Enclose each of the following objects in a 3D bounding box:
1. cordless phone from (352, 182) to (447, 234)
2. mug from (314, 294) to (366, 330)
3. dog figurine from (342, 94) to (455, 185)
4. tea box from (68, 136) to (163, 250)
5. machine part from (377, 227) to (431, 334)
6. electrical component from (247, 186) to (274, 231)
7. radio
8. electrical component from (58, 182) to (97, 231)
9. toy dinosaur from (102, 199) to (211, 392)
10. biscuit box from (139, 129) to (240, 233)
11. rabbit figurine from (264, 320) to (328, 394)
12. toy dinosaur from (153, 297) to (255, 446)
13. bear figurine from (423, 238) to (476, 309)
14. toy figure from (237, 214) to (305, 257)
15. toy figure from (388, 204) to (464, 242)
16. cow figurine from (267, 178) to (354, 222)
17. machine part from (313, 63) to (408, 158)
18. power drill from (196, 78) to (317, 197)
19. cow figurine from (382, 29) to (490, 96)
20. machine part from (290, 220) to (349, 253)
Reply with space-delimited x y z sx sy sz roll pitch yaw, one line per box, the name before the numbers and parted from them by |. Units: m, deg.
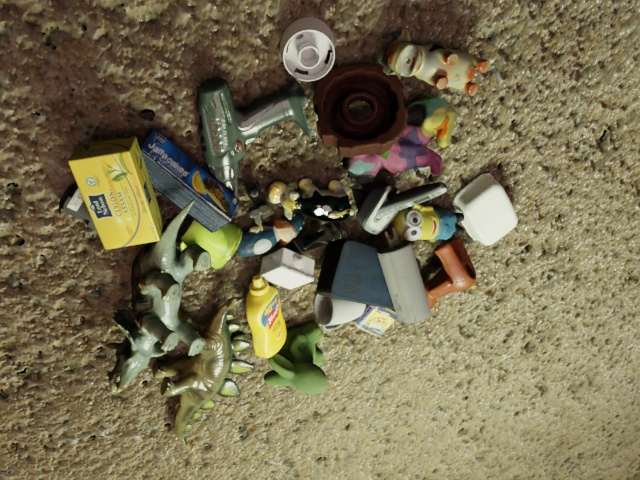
cordless phone | 0.169 -0.079 1.084 0.184 0.088 0.146 -16 168 19
mug | 0.050 0.164 1.258 0.107 0.081 0.109 -3 118 -30
dog figurine | 0.136 -0.198 1.050 0.219 0.109 0.191 5 110 -17
tea box | -0.329 -0.076 0.882 0.098 0.068 0.169 -11 125 -2
machine part | 0.181 0.090 1.157 0.079 0.079 0.243 -20 102 -10
electrical component | -0.120 -0.062 1.042 0.045 0.102 0.078 -35 102 -3
radio | 0.114 0.080 1.206 0.229 0.073 0.131 14 84 -30
electrical component | -0.374 -0.072 0.953 0.134 0.058 0.115 30 108 -34
toy dinosaur | -0.311 0.094 1.022 0.131 0.192 0.404 -9 116 -57
biscuit box | -0.241 -0.102 0.954 0.063 0.059 0.202 -28 122 38
rabbit figurine | -0.047 0.279 1.232 0.159 0.170 0.121 -1 119 -22
toy dinosaur | -0.264 0.304 1.206 0.198 0.105 0.471 15 118 -33
bear figurine | 0.272 0.096 1.300 0.196 0.132 0.120 -30 170 34
toy figure | -0.099 -0.010 1.105 0.154 0.058 0.064 -21 164 -11
toy figure | 0.237 -0.034 1.209 0.180 0.089 0.082 -3 79 -30
cow figurine | -0.019 -0.072 1.071 0.167 0.098 0.068 0 126 -23
machine part | 0.071 -0.233 0.973 0.179 0.179 0.056 -26 170 -5
power drill | -0.115 -0.192 0.977 0.207 0.086 0.231 -16 126 -4
cow figurine | 0.204 -0.331 1.000 0.195 0.127 0.085 -5 124 -36
machine part | -0.002 -0.003 1.104 0.084 0.139 0.039 -8 80 -36
